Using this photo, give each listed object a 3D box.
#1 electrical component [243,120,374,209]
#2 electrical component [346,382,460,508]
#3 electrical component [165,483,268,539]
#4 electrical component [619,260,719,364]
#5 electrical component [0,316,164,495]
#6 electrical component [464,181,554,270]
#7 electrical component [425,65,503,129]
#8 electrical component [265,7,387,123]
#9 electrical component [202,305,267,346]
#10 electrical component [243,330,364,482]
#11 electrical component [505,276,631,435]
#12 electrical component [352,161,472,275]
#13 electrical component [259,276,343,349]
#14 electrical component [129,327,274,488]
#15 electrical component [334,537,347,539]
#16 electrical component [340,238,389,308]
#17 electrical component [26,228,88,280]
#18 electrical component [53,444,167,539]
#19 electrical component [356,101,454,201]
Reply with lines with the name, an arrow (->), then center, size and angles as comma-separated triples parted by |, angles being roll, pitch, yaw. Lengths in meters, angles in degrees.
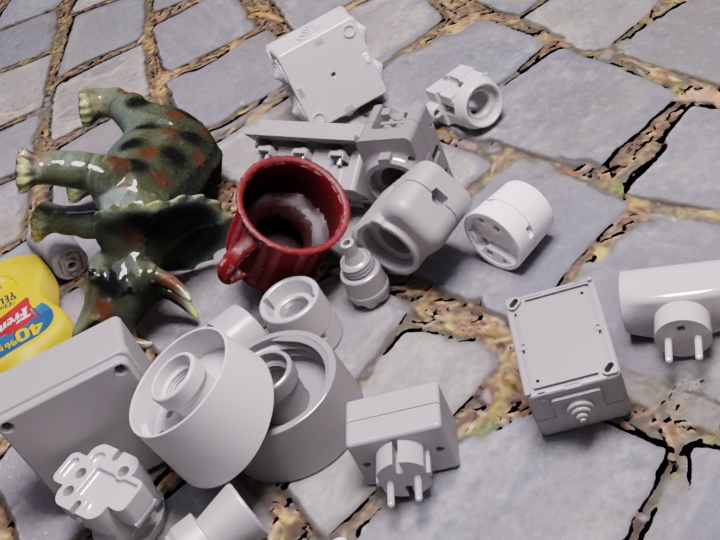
electrical component -> -0.037, -0.095, 0.964 | 0.121, 0.079, 0.063 | 8, 79, 34
electrical component -> 0.029, 0.123, 0.711 | 0.066, 0.047, 0.076 | -15, 41, 13
electrical component -> -0.096, 0.177, 0.720 | 0.055, 0.045, 0.045 | -37, 41, -12
electrical component -> 0.215, 0.030, 0.716 | 0.077, 0.043, 0.079 | -7, 43, 21
electrical component -> -0.200, 0.107, 0.801 | 0.109, 0.108, 0.056 | -27, 37, -1
electrical component -> 0.117, -0.036, 0.832 | 0.055, 0.055, 0.047 | 23, 56, 42
electrical component -> 0.098, -0.155, 0.978 | 0.066, 0.048, 0.055 | -37, 33, -13
electrical component -> -0.031, -0.195, 1.048 | 0.100, 0.099, 0.048 | -29, 27, -4
electrical component -> -0.101, 0.061, 0.843 | 0.047, 0.055, 0.055 | -41, 42, -22
electrical component -> -0.057, 0.092, 0.780 | 0.108, 0.060, 0.108 | -15, 41, 13
electrical component -> 0.139, 0.064, 0.711 | 0.062, 0.061, 0.096 | -16, 48, 12
electrical component -> 0.037, -0.036, 0.846 | 0.059, 0.054, 0.095 | -52, 8, -28
electrical component -> -0.047, 0.038, 0.843 | 0.055, 0.047, 0.055 | -15, 41, 13
electrical component -> -0.109, 0.091, 0.743 | 0.099, 0.064, 0.099 | -29, 36, 23
electrical component -> -0.026, 0.236, 0.605 | 0.150, 0.061, 0.089 | -44, 43, -21
electrical component -> 0.000, 0.000, 0.848 | 0.035, 0.061, 0.035 | -15, 41, 13
electrical component -> -0.290, -0.019, 1.039 | 0.044, 0.044, 0.065 | -37, 46, -13
electrical component -> -0.173, 0.165, 0.764 | 0.078, 0.057, 0.058 | 13, 53, 37
electrical component -> 0.038, -0.087, 0.902 | 0.050, 0.089, 0.055 | -1, 46, 27
